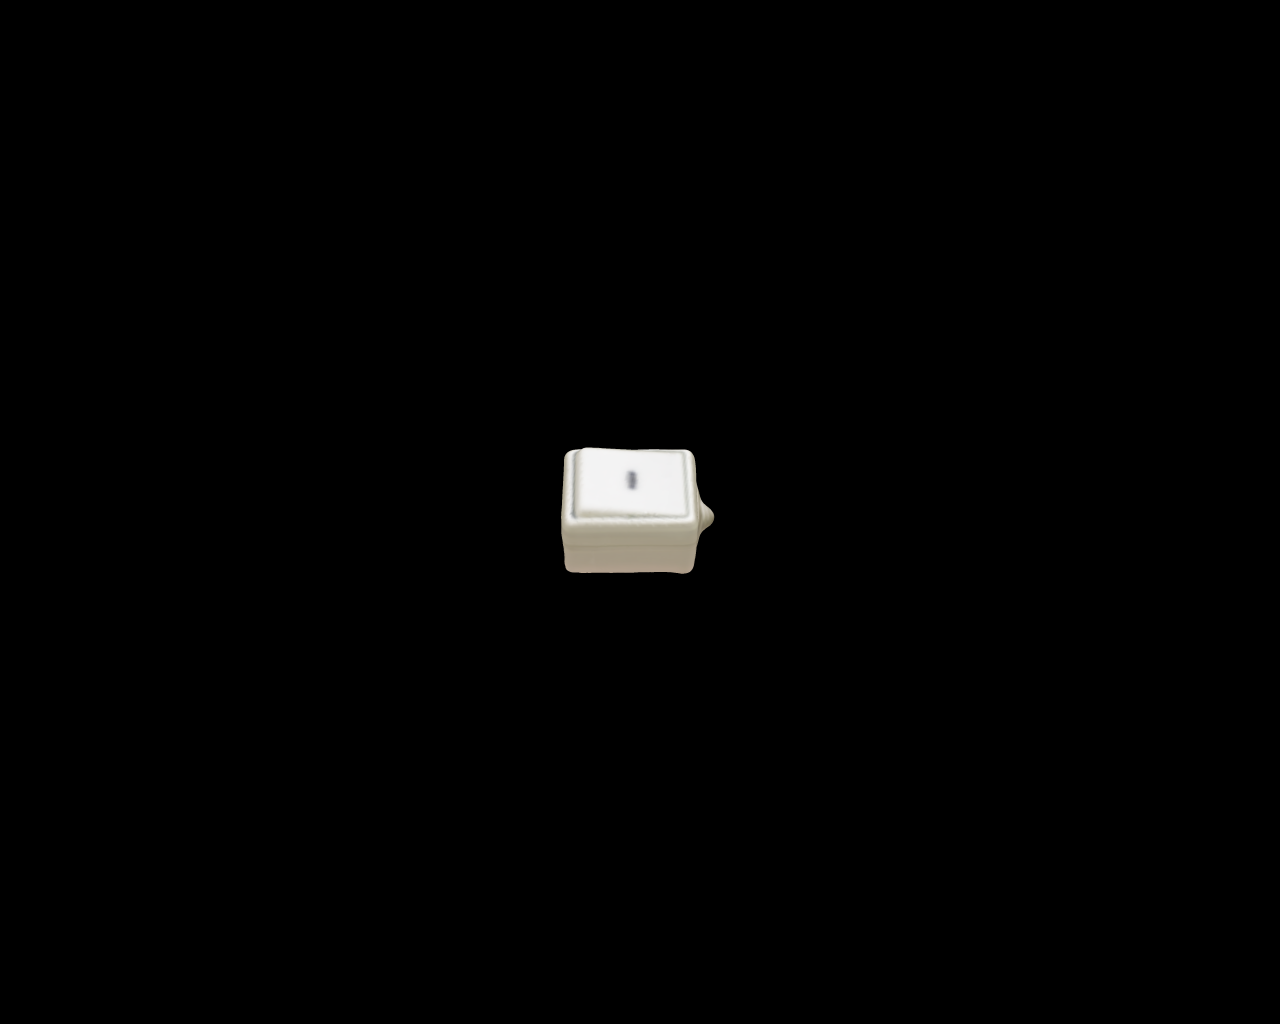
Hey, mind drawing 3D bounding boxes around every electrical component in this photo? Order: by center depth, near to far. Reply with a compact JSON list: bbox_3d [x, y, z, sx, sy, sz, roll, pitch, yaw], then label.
[{"bbox_3d":[0.001,-0.003,0.650,0.096,0.062,0.061,0,-37,0],"label":"electrical component"}]
